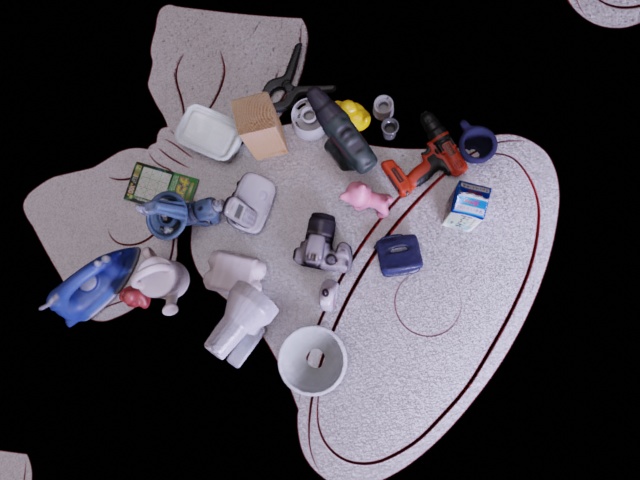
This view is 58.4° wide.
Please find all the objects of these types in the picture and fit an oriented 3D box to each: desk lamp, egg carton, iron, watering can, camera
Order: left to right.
[{"bbox_3d":[-0.570,0.097,1.418,0.258,0.141,0.118,-43,81,-2],"label":"iron"},{"bbox_3d":[-0.385,0.096,1.377,0.172,0.194,0.101,41,87,9],"label":"watering can"},{"bbox_3d":[-0.211,0.085,1.428,0.150,0.069,0.107,12,83,6],"label":"egg carton"},{"bbox_3d":[-0.186,0.202,1.337,0.118,0.213,0.203,35,86,8],"label":"desk lamp"},{"bbox_3d":[0.013,0.005,1.405,0.143,0.101,0.137,9,83,6],"label":"camera"}]

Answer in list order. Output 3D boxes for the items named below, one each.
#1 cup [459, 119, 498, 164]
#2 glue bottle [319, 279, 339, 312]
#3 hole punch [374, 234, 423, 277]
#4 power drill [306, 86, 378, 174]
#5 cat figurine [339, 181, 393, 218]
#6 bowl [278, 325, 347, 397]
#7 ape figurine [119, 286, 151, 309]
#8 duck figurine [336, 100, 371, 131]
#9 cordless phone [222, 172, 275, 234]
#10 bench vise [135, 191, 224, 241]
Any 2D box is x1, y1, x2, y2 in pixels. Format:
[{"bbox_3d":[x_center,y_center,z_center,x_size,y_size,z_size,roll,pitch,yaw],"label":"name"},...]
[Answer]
[{"bbox_3d":[0.374,-0.235,1.411,0.091,0.095,0.117,-32,81,0],"label":"cup"},{"bbox_3d":[0.018,0.129,1.351,0.037,0.173,0.078,9,83,6],"label":"glue bottle"},{"bbox_3d":[0.189,0.035,1.392,0.108,0.091,0.101,-10,82,3],"label":"hole punch"},{"bbox_3d":[0.051,-0.247,1.381,0.075,0.208,0.229,-39,81,-1],"label":"power drill"},{"bbox_3d":[0.115,-0.106,1.403,0.127,0.118,0.067,14,84,7],"label":"cat figurine"},{"bbox_3d":[-0.016,0.289,1.382,0.167,0.075,0.167,-1,82,5],"label":"bowl"},{"bbox_3d":[-0.464,0.142,1.429,0.077,0.092,0.076,38,87,9],"label":"ape figurine"},{"bbox_3d":[0.078,-0.323,1.451,0.104,0.086,0.077,23,85,7],"label":"duck figurine"},{"bbox_3d":[-0.179,-0.099,1.391,0.094,0.185,0.148,17,84,7],"label":"cordless phone"},{"bbox_3d":[-0.344,-0.080,1.384,0.207,0.220,0.121,-30,81,0],"label":"bench vise"}]
